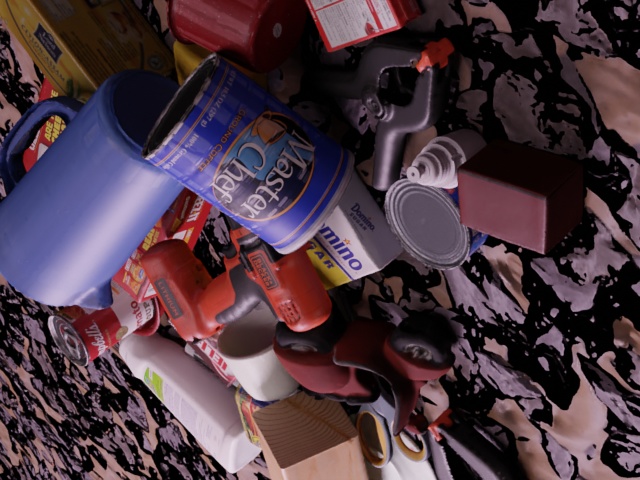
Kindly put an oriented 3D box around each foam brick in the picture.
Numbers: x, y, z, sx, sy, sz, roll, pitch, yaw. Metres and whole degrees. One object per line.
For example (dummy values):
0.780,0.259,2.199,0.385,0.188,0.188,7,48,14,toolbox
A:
0.147,-0.033,0.782,0.078,0.052,0.051,23,136,38,foam brick

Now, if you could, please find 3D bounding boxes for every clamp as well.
0.176,0.254,1.020,0.165,0.036,0.210,-12,111,52,clamp
0.057,-0.103,0.840,0.120,0.039,0.172,52,153,-11,clamp

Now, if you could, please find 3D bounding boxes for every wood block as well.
0.002,0.268,1.158,0.091,0.090,0.206,-126,19,-50,wood block

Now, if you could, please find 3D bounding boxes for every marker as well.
-0.115,0.157,1.292,0.121,0.020,0.020,30,140,29,marker

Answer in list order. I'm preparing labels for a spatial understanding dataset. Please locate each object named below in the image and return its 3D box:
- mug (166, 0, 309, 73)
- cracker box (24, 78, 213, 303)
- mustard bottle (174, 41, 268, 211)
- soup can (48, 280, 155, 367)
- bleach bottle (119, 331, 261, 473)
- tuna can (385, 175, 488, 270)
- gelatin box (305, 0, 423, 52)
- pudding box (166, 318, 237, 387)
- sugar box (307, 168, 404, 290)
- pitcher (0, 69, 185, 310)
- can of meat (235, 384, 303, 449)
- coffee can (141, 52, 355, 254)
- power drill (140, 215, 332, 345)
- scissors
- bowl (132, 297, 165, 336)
-0.058,-0.197,0.858,0.082,0.093,0.117,30,104,22,mug
-0.216,-0.065,1.132,0.214,0.071,0.164,40,125,20,cracker box
-0.086,-0.094,0.996,0.096,0.058,0.192,31,140,32,mustard bottle
-0.246,0.087,1.209,0.069,0.102,0.068,30,139,30,soup can
-0.174,0.177,1.343,0.251,0.068,0.103,39,142,24,bleach bottle
0.096,-0.020,0.870,0.086,0.033,0.086,31,140,29,tuna can
0.027,-0.188,0.804,0.089,0.030,0.073,-7,113,52,gelatin box
-0.120,0.107,1.234,0.113,0.039,0.090,48,146,6,pudding box
-0.007,0.001,1.001,0.093,0.048,0.177,56,147,-6,sugar box
-0.208,-0.056,0.981,0.149,0.145,0.243,23,139,-25,pitcher
-0.045,0.205,1.221,0.084,0.057,0.102,23,136,40,can of meat
-0.057,-0.069,0.860,0.140,0.102,0.103,35,150,-19,coffee can
-0.090,0.014,0.993,0.188,0.057,0.184,-22,97,48,power drill
0.066,0.147,1.069,0.096,0.016,0.202,11,120,30,scissors
-0.229,0.034,1.283,0.162,0.055,0.162,31,140,29,bowl
